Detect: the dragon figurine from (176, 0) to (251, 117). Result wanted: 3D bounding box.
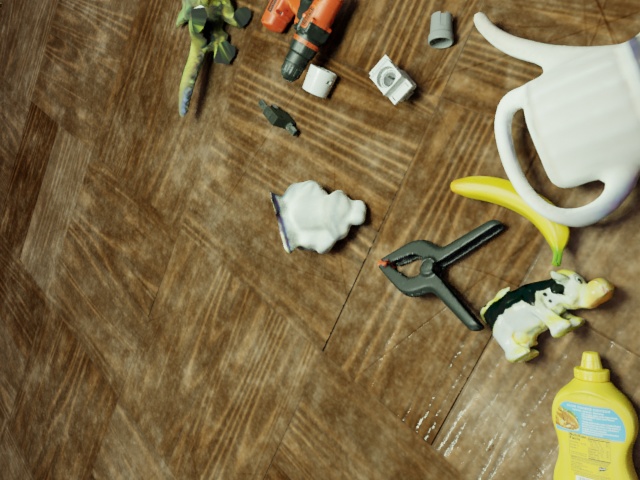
[{"bbox_3d":[-0.278,-0.509,1.201,0.406,0.121,0.247,-60,39,16],"label":"dragon figurine"}]

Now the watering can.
[{"bbox_3d":[0.330,-0.195,0.672,0.222,0.104,0.352,-21,73,34],"label":"watering can"}]

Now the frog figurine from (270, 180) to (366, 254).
[{"bbox_3d":[0.003,-0.047,0.936,0.159,0.120,0.140,-15,66,0],"label":"frog figurine"}]
